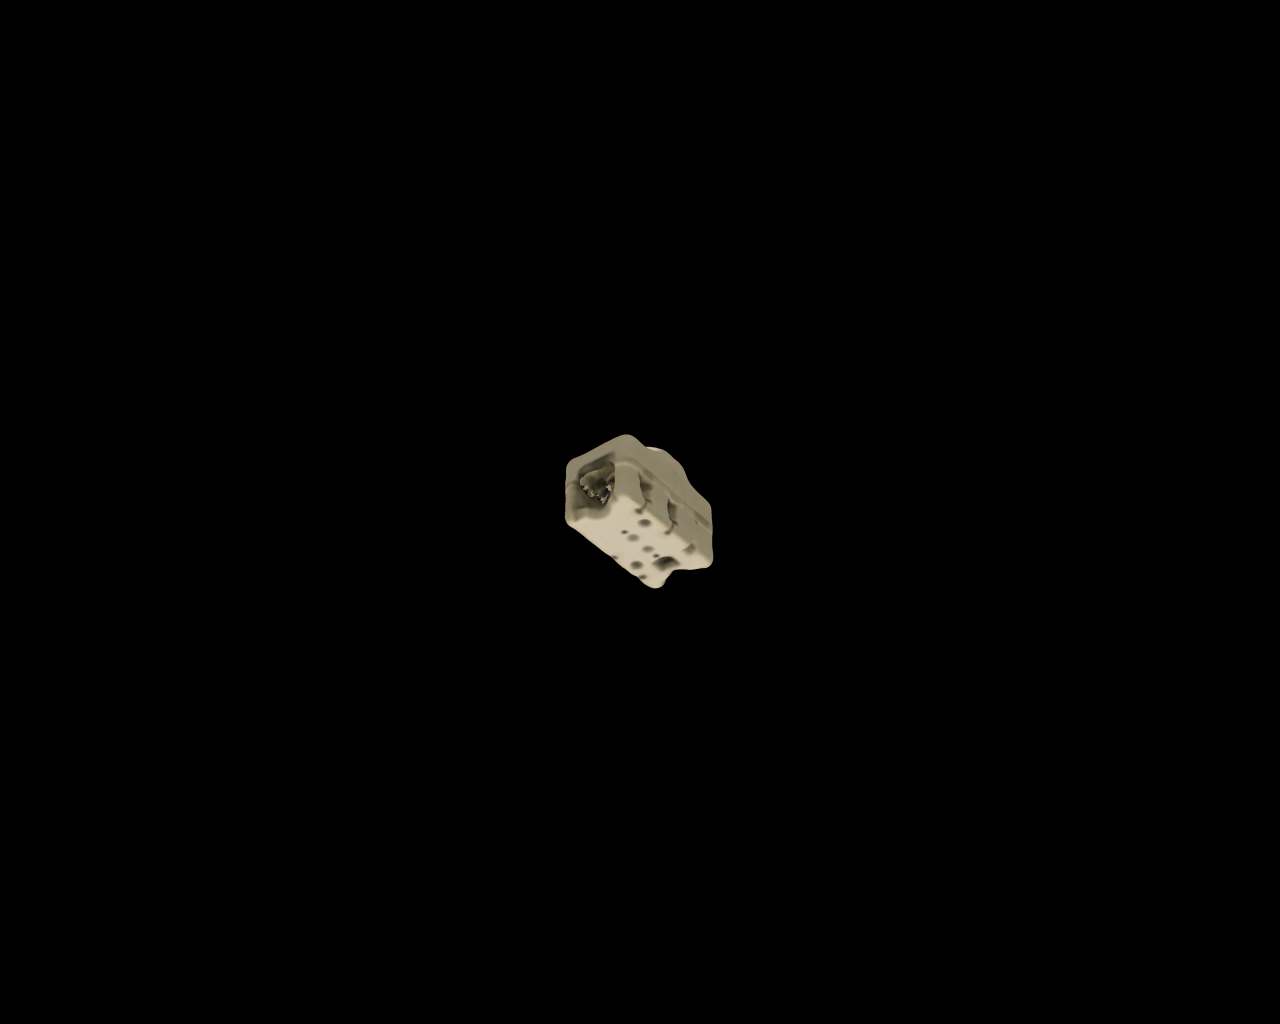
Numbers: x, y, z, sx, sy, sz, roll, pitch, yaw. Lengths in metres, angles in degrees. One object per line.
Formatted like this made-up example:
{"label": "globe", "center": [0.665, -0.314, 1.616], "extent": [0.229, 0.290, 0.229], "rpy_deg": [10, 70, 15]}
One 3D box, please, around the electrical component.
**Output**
{"label": "electrical component", "center": [0.001, -0.003, 0.650], "extent": [0.050, 0.056, 0.089], "rpy_deg": [-25, -44, 28]}
